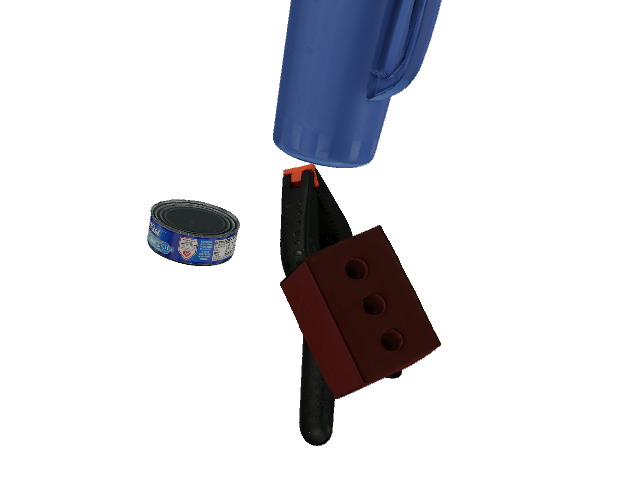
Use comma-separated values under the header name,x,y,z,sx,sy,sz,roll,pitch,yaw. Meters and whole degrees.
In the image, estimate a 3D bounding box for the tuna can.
name,x,y,z,sx,sy,sz,roll,pitch,yaw
tuna can,-0.122,-0.008,1.022,0.086,0.034,0.086,11,22,-5

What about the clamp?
name,x,y,z,sx,sy,sz,roll,pitch,yaw
clamp,0.012,0.043,0.860,0.036,0.210,0.164,-10,1,27

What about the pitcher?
name,x,y,z,sx,sy,sz,roll,pitch,yaw
pitcher,0.032,-0.197,1.061,0.145,0.243,0.149,11,19,-1

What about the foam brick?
name,x,y,z,sx,sy,sz,roll,pitch,yaw
foam brick,0.021,0.042,0.602,0.052,0.078,0.051,-23,-9,-26
